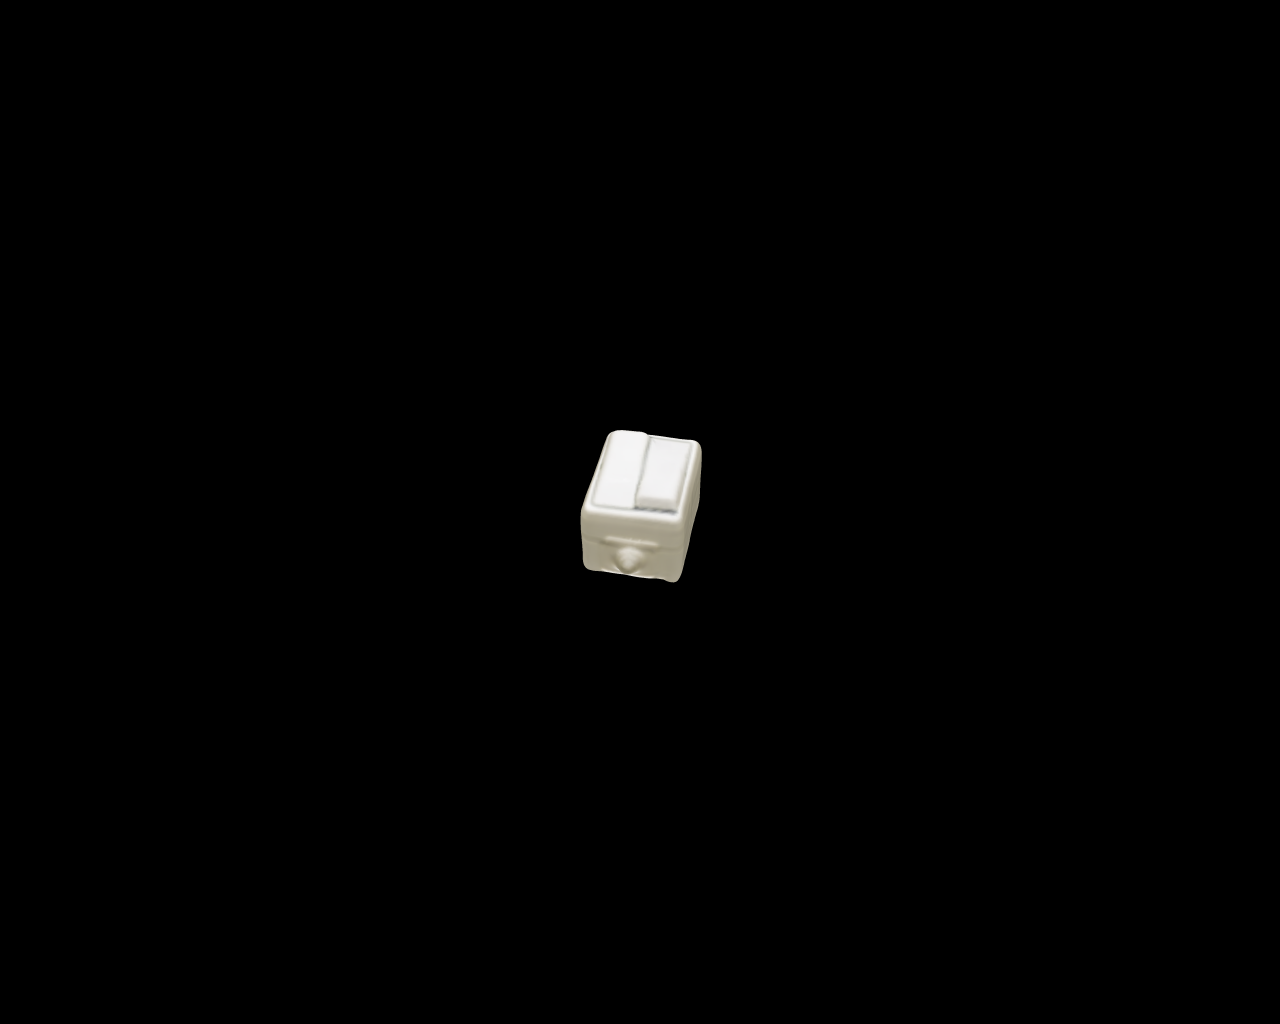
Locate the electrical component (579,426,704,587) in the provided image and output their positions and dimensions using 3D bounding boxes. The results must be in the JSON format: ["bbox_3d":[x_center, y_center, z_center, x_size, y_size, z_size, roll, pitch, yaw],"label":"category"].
[{"bbox_3d":[0.001,-0.003,0.650,0.062,0.061,0.096,8,44,9],"label":"electrical component"}]
